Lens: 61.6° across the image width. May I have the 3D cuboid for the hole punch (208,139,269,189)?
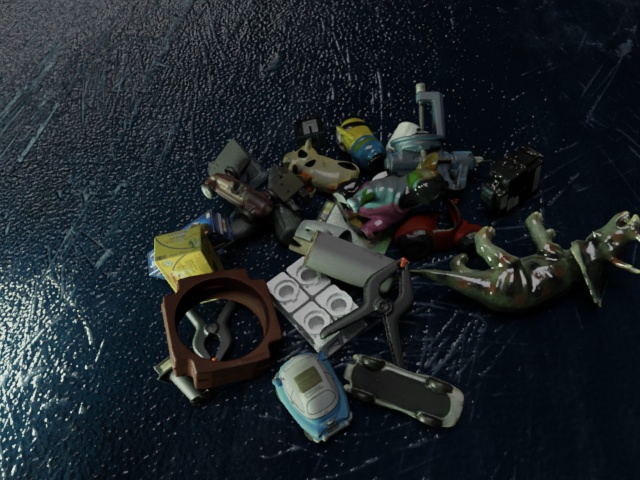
[{"bbox_3d":[-0.200,-0.167,1.322,0.116,0.092,0.142,-47,54,11],"label":"hole punch"}]

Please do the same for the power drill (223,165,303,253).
[{"bbox_3d":[-0.147,-0.063,1.227,0.207,0.085,0.232,-18,52,-12],"label":"power drill"}]

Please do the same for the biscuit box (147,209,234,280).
[{"bbox_3d":[-0.278,0.015,1.141,0.203,0.059,0.063,-31,56,24],"label":"biscuit box"}]

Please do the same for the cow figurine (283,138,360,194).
[{"bbox_3d":[0.000,-0.167,1.267,0.195,0.085,0.127,17,55,20],"label":"cow figurine"}]

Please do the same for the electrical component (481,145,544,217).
[{"bbox_3d":[0.395,-0.116,1.118,0.134,0.114,0.058,-32,50,-16],"label":"electrical component"}]

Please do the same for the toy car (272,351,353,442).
[{"bbox_3d":[-0.018,0.255,0.918,0.109,0.102,0.162,-28,49,-10],"label":"toy car"}]

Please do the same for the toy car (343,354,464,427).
[{"bbox_3d":[0.137,0.251,0.899,0.202,0.056,0.073,16,85,17],"label":"toy car"}]

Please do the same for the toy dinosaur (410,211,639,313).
[{"bbox_3d":[0.373,0.065,0.983,0.405,0.131,0.192,-22,49,3],"label":"toy dinosaur"}]

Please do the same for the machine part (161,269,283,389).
[{"bbox_3d":[-0.183,0.162,1.001,0.201,0.087,0.201,-8,56,-21],"label":"machine part"}]

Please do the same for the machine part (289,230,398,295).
[{"bbox_3d":[0.058,0.044,1.040,0.243,0.079,0.079,21,54,-7],"label":"machine part"}]

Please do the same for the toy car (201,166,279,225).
[{"bbox_3d":[-0.181,-0.105,1.184,0.202,0.053,0.089,33,64,32],"label":"toy car"}]

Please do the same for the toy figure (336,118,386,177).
[{"bbox_3d":[0.105,-0.225,1.294,0.089,0.082,0.180,-20,44,-19],"label":"toy figure"}]

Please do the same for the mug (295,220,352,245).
[{"bbox_3d":[-0.002,-0.003,1.121,0.107,0.109,0.081,20,79,29],"label":"mug"}]

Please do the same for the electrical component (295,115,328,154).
[{"bbox_3d":[-0.021,-0.259,1.370,0.075,0.047,0.119,-10,49,6],"label":"electrical component"}]

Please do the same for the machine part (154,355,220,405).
[{"bbox_3d":[-0.251,0.258,1.010,0.084,0.039,0.139,-37,51,-28],"label":"machine part"}]

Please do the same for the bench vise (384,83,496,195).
[{"bbox_3d":[0.249,-0.221,1.168,0.224,0.129,0.240,-3,87,4],"label":"bench vise"}]

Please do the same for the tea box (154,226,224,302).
[{"bbox_3d":[-0.257,0.056,1.087,0.098,0.169,0.068,-13,50,0],"label":"tea box"}]

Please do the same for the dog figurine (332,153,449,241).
[{"bbox_3d":[0.153,-0.099,1.112,0.219,0.108,0.192,-29,23,-7],"label":"dog figurine"}]

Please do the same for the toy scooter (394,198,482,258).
[{"bbox_3d":[0.244,-0.031,1.110,0.184,0.075,0.135,-2,51,7],"label":"toy scooter"}]

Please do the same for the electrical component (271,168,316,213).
[{"bbox_3d":[-0.059,-0.111,1.186,0.102,0.045,0.078,39,82,23],"label":"electrical component"}]
